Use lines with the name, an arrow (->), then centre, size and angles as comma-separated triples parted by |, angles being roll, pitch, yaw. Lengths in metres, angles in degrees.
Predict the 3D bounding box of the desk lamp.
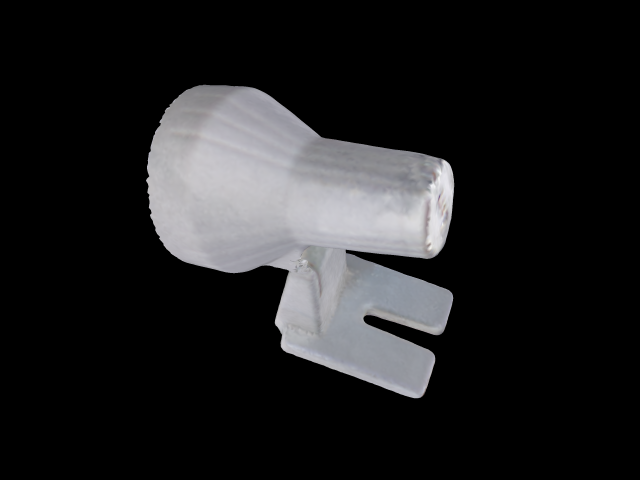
desk lamp -> 0.004, 0.001, 0.400 | 0.203, 0.214, 0.118 | 18, 62, 10
